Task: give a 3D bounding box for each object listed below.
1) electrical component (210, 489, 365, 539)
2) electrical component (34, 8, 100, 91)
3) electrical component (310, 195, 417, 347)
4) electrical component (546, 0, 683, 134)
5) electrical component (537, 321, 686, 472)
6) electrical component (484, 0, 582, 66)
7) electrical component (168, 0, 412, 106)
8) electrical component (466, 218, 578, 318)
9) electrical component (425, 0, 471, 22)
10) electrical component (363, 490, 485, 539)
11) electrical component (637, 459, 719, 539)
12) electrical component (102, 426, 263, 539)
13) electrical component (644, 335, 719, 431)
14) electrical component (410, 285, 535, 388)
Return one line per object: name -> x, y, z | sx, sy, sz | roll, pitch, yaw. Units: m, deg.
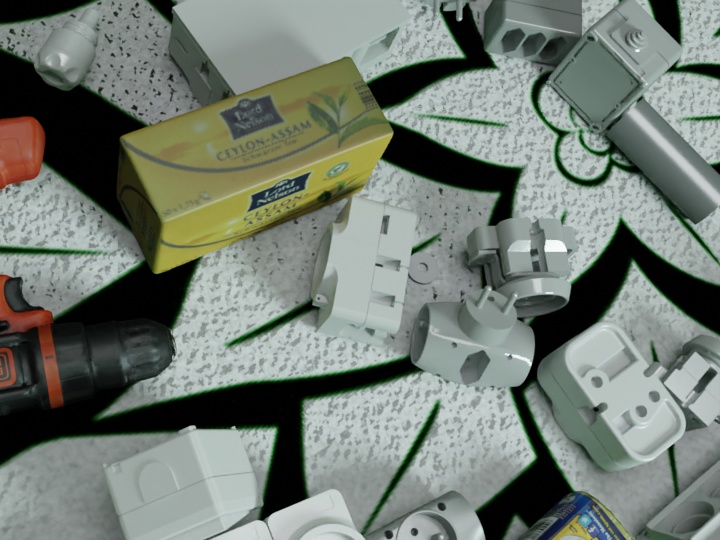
electrical component -> -0.068, 0.203, 0.647 | 0.150, 0.061, 0.089 | -19, 77, -20
electrical component -> -0.201, -0.158, 0.756 | 0.035, 0.035, 0.061 | 25, 64, -5
electrical component -> 0.000, 0.000, 0.744 | 0.056, 0.050, 0.089 | 14, 68, -11
electrical component -> 0.201, -0.162, 0.832 | 0.061, 0.096, 0.061 | -41, 85, -24
electrical component -> 0.172, 0.090, 0.754 | 0.054, 0.059, 0.095 | -32, 81, -23
electrical component -> 0.138, -0.212, 0.859 | 0.066, 0.047, 0.076 | 9, 69, -11
electrical component -> -0.053, -0.171, 0.785 | 0.150, 0.061, 0.089 | -33, 82, -23
electrical component -> 0.120, 0.000, 0.774 | 0.078, 0.058, 0.057 | 0, 68, -16
electrical component -> 0.070, -0.231, 0.848 | 0.066, 0.047, 0.076 | 7, 69, -12
electrical component -> 0.045, 0.194, 0.691 | 0.077, 0.044, 0.079 | -23, 78, -21
electrical component -> 0.266, 0.171, 0.747 | 0.121, 0.079, 0.063 | -33, 104, -23
electrical component -> -0.101, 0.134, 0.650 | 0.062, 0.096, 0.061 | -24, 77, 8
electrical component -> 0.247, 0.081, 0.785 | 0.066, 0.048, 0.055 | 44, 74, 3
electrical component -> 0.083, 0.040, 0.739 | 0.077, 0.079, 0.043 | 13, 43, -10
